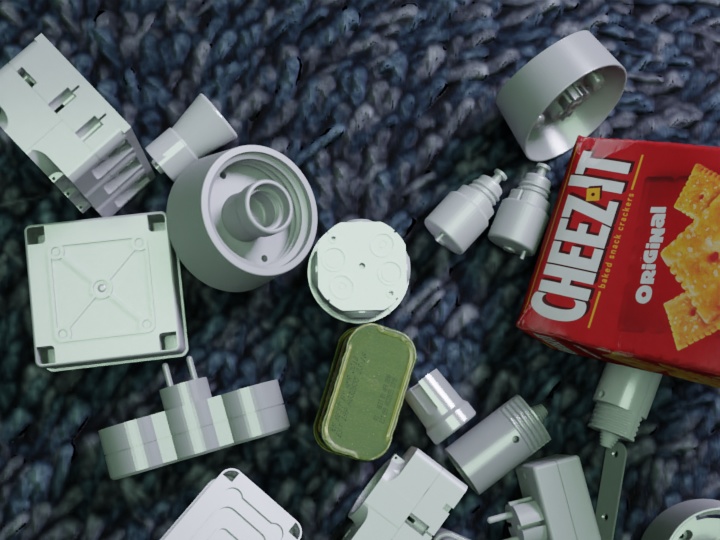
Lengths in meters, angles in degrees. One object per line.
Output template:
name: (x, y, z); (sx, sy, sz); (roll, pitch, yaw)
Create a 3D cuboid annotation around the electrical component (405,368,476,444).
electrical component: (0.060, 0.104, 0.828); (0.040, 0.040, 0.046); (-37, 82, -7)

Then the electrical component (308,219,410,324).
electrical component: (0.000, 0.000, 0.830); (0.080, 0.051, 0.080); (0, 83, -4)

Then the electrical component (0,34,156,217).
electrical component: (-0.209, -0.094, 0.778); (0.062, 0.150, 0.089); (-43, 87, -9)

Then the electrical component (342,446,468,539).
electrical component: (0.029, 0.181, 0.810); (0.056, 0.050, 0.089); (37, 82, 1)

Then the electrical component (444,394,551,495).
electrical component: (0.110, 0.130, 0.825); (0.081, 0.043, 0.043); (-36, 86, -7)

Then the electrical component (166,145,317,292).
electrical component: (-0.082, -0.041, 0.802); (0.108, 0.060, 0.108); (8, 76, -34)

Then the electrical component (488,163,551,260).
electrical component: (0.131, -0.047, 0.850); (0.040, 0.040, 0.078); (24, 82, 0)

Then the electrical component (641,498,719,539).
electrical component: (0.265, 0.223, 0.811); (0.099, 0.064, 0.099); (0, 82, 0)

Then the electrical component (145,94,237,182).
electrical component: (-0.134, -0.100, 0.840); (0.065, 0.044, 0.044); (-40, 87, -3)

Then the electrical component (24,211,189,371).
electrical component: (-0.191, 0.016, 0.813); (0.109, 0.056, 0.108); (-6, 83, -4)

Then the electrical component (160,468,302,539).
electrical component: (-0.106, 0.210, 0.777); (0.078, 0.057, 0.113); (41, 60, 1)

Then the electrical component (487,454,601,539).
electrical component: (0.134, 0.189, 0.814); (0.076, 0.047, 0.083); (-13, 84, -11)

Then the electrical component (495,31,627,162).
electrical component: (0.157, -0.136, 0.837); (0.099, 0.099, 0.064); (-33, 80, -7)

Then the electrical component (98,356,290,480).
electrical component: (-0.129, 0.103, 0.808); (0.138, 0.052, 0.073); (-16, 84, -5)

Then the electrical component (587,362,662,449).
electrical component: (0.205, 0.099, 0.835); (0.043, 0.043, 0.081); (23, 82, -1)

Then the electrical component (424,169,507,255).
electrical component: (0.086, -0.048, 0.847); (0.040, 0.040, 0.078); (43, 82, 2)

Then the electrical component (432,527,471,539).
electrical component: (0.070, 0.257, 0.800); (0.078, 0.057, 0.113); (24, 82, 0)
